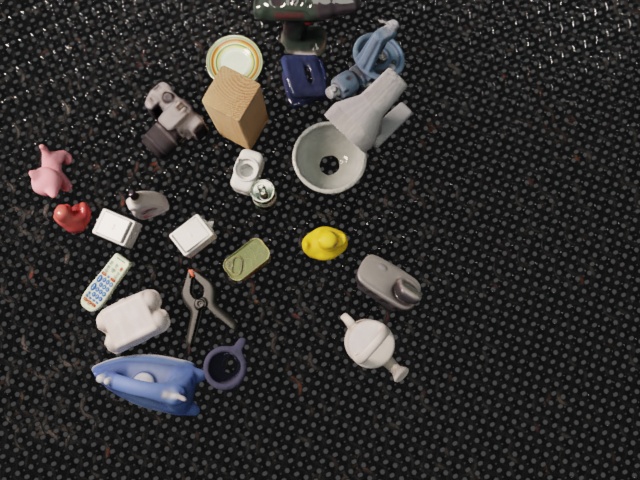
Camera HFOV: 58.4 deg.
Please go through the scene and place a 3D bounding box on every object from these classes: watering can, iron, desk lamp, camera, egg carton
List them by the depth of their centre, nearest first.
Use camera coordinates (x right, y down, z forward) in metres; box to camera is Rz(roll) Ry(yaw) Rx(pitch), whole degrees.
[{"bbox_3d":[0.113,0.221,1.197,0.173,0.194,0.101,23,83,2],"label":"watering can"},{"bbox_3d":[-0.378,0.304,1.205,0.258,0.141,0.119,10,83,0],"label":"iron"},{"bbox_3d":[0.110,-0.277,1.246,0.118,0.213,0.203,45,85,5],"label":"desk lamp"},{"bbox_3d":[-0.409,0.177,1.256,0.150,0.069,0.107,-27,84,-4],"label":"egg carton"},{"bbox_3d":[-0.348,-0.264,1.294,0.143,0.101,0.137,43,84,4],"label":"camera"}]

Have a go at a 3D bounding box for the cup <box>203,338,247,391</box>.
[{"bbox_3d":[-0.192,0.261,1.237,0.091,0.095,0.118,31,84,3],"label":"cup"}]

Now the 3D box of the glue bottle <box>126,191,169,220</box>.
[{"bbox_3d":[-0.381,-0.082,1.235,0.078,0.173,0.037,-26,84,-3],"label":"glue bottle"}]

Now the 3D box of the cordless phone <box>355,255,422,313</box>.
[{"bbox_3d":[0.151,0.091,1.217,0.147,0.185,0.094,29,84,3],"label":"cordless phone"}]

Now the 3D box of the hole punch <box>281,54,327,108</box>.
[{"bbox_3d":[-0.035,-0.374,1.317,0.101,0.091,0.109,-15,84,-2],"label":"hole punch"}]

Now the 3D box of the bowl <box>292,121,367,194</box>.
[{"bbox_3d":[0.021,-0.180,1.303,0.167,0.074,0.167,0,83,-1],"label":"bowl"}]

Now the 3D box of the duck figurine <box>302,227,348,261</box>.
[{"bbox_3d":[0.012,0.005,1.275,0.104,0.086,0.077,-7,83,-2],"label":"duck figurine"}]

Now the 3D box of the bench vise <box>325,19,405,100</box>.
[{"bbox_3d":[0.111,-0.382,1.255,0.121,0.219,0.207,34,84,3],"label":"bench vise"}]

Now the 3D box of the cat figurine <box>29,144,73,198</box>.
[{"bbox_3d":[-0.602,-0.149,1.267,0.067,0.117,0.128,-6,83,-1],"label":"cat figurine"}]

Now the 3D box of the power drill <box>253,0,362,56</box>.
[{"bbox_3d":[-0.028,-0.490,1.272,0.229,0.208,0.076,3,83,0],"label":"power drill"}]

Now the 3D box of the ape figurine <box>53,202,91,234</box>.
[{"bbox_3d":[-0.555,-0.055,1.270,0.078,0.092,0.076,-1,83,-1],"label":"ape figurine"}]
